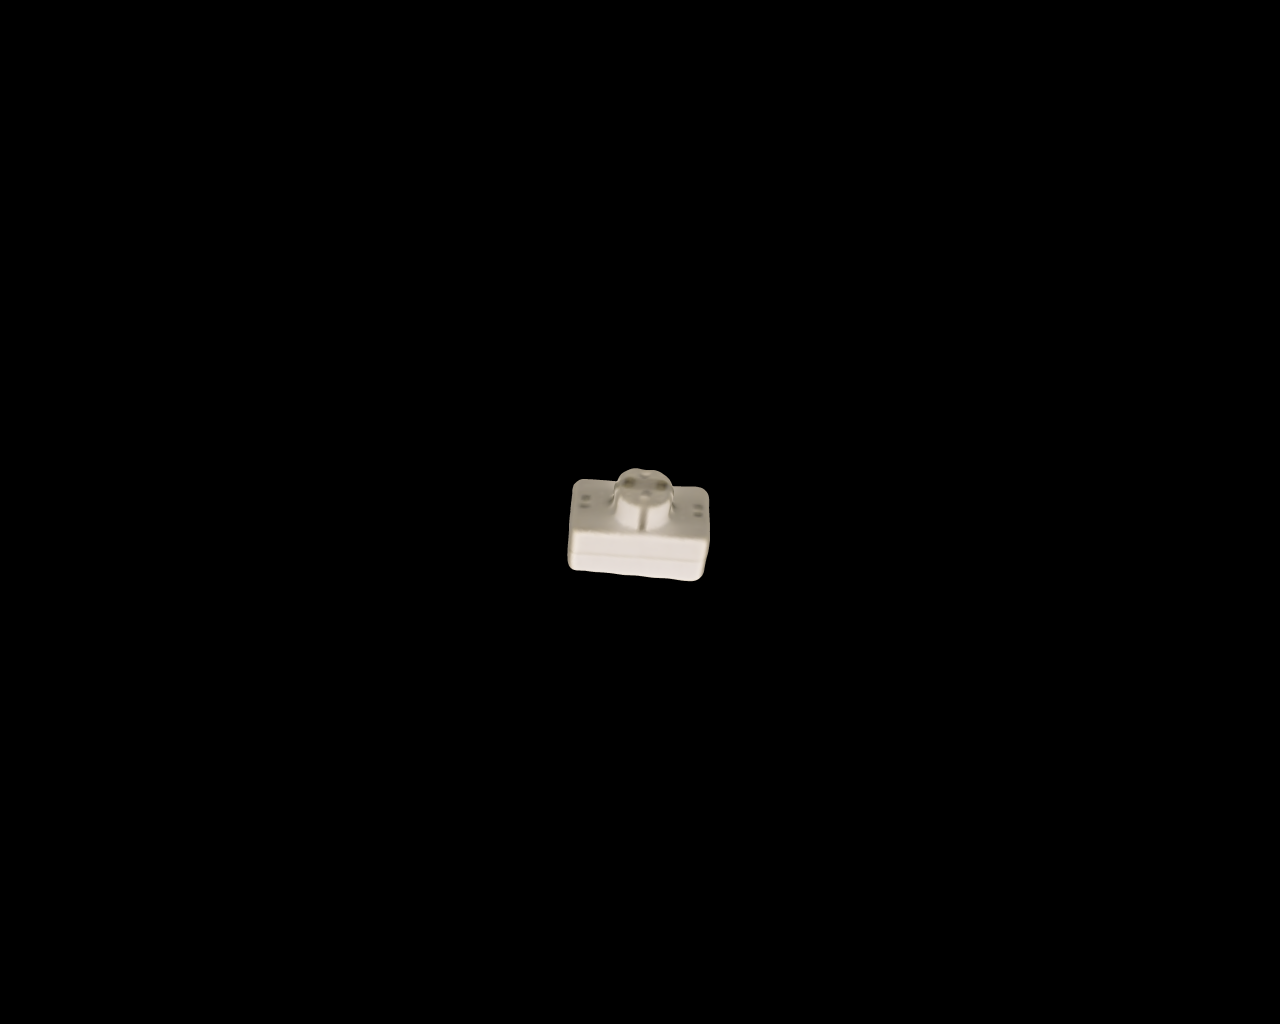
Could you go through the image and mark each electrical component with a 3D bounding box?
[{"bbox_3d":[0.001,-0.003,0.650,0.083,0.075,0.047,4,44,-4],"label":"electrical component"}]
